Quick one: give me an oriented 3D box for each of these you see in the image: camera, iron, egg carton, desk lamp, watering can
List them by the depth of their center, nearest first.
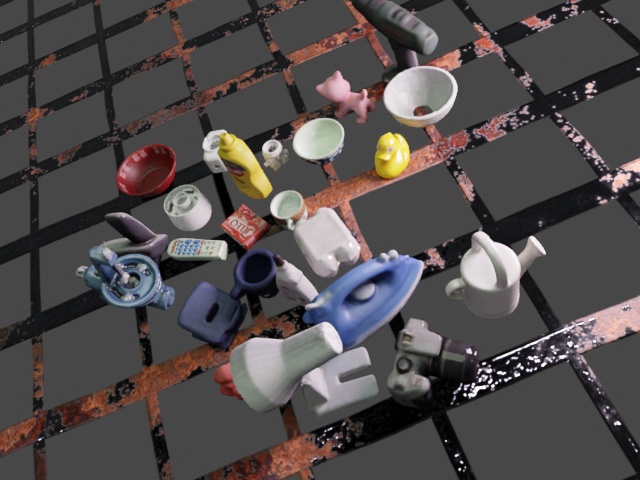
[{"bbox_3d":[-0.024,0.219,0.971,0.203,0.214,0.117,-21,55,3],"label":"desk lamp"},{"bbox_3d":[0.196,0.211,0.977,0.136,0.101,0.143,9,62,22],"label":"camera"},{"bbox_3d":[0.300,0.049,0.991,0.173,0.194,0.100,-42,56,-11],"label":"watering can"},{"bbox_3d":[0.083,0.087,1.065,0.258,0.142,0.118,-37,56,-8],"label":"iron"},{"bbox_3d":[0.011,0.004,1.183,0.107,0.069,0.150,-32,55,-5],"label":"egg carton"}]

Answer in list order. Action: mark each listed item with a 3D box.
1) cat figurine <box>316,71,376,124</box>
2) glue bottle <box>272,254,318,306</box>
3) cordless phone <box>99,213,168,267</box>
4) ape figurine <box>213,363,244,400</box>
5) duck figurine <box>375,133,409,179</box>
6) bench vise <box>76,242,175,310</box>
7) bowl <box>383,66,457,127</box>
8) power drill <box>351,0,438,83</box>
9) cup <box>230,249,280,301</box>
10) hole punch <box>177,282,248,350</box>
[{"bbox_3d":[0.060,-0.346,1.359,0.127,0.118,0.067,19,66,26],"label":"cat figurine"},{"bbox_3d":[-0.057,0.074,1.097,0.078,0.173,0.037,17,65,26],"label":"glue bottle"},{"bbox_3d":[-0.434,-0.009,1.257,0.147,0.185,0.094,-7,57,13],"label":"cordless phone"},{"bbox_3d":[-0.165,0.257,1.064,0.076,0.092,0.077,-36,56,-7],"label":"ape figurine"},{"bbox_3d":[0.154,-0.199,1.258,0.077,0.086,0.105,14,64,24],"label":"duck figurine"},{"bbox_3d":[-0.432,0.080,1.178,0.207,0.220,0.121,-8,57,12],"label":"bench vise"},{"bbox_3d":[0.232,-0.315,1.314,0.167,0.075,0.167,-8,57,12],"label":"bowl"},{"bbox_3d":[0.177,-0.460,1.340,0.228,0.209,0.076,35,74,32],"label":"power drill"},{"bbox_3d":[-0.125,0.089,1.156,0.091,0.095,0.118,33,73,31],"label":"cup"},{"bbox_3d":[-0.213,0.149,1.147,0.100,0.091,0.109,15,64,25],"label":"hole punch"}]
